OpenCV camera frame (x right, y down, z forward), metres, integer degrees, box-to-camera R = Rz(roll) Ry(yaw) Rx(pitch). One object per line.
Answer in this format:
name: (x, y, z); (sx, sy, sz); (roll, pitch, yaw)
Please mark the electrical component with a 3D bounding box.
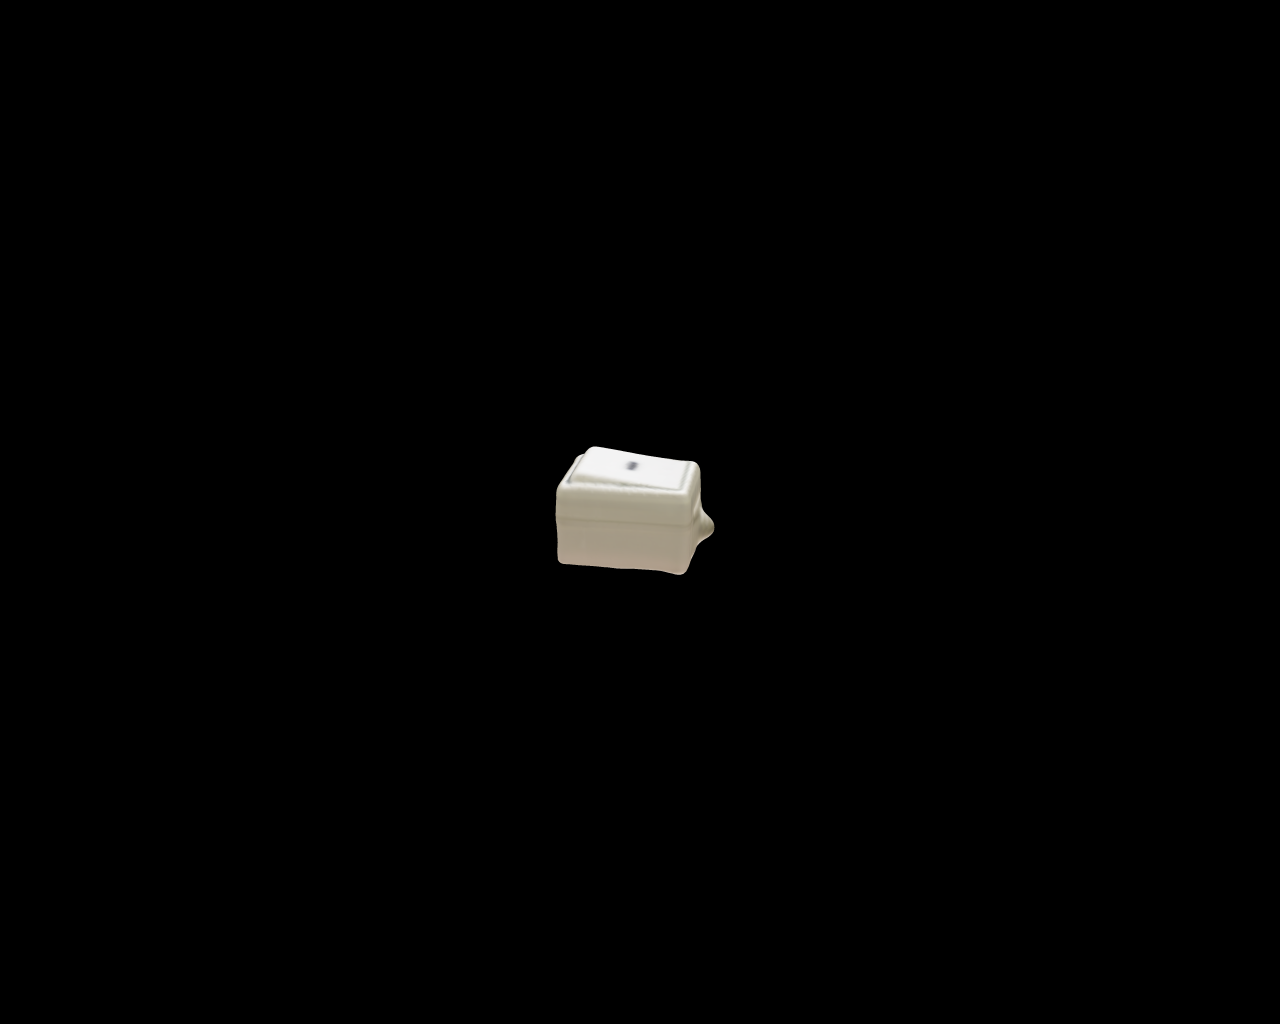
electrical component: (0.001, -0.003, 0.650); (0.096, 0.061, 0.062); (4, 24, 9)
